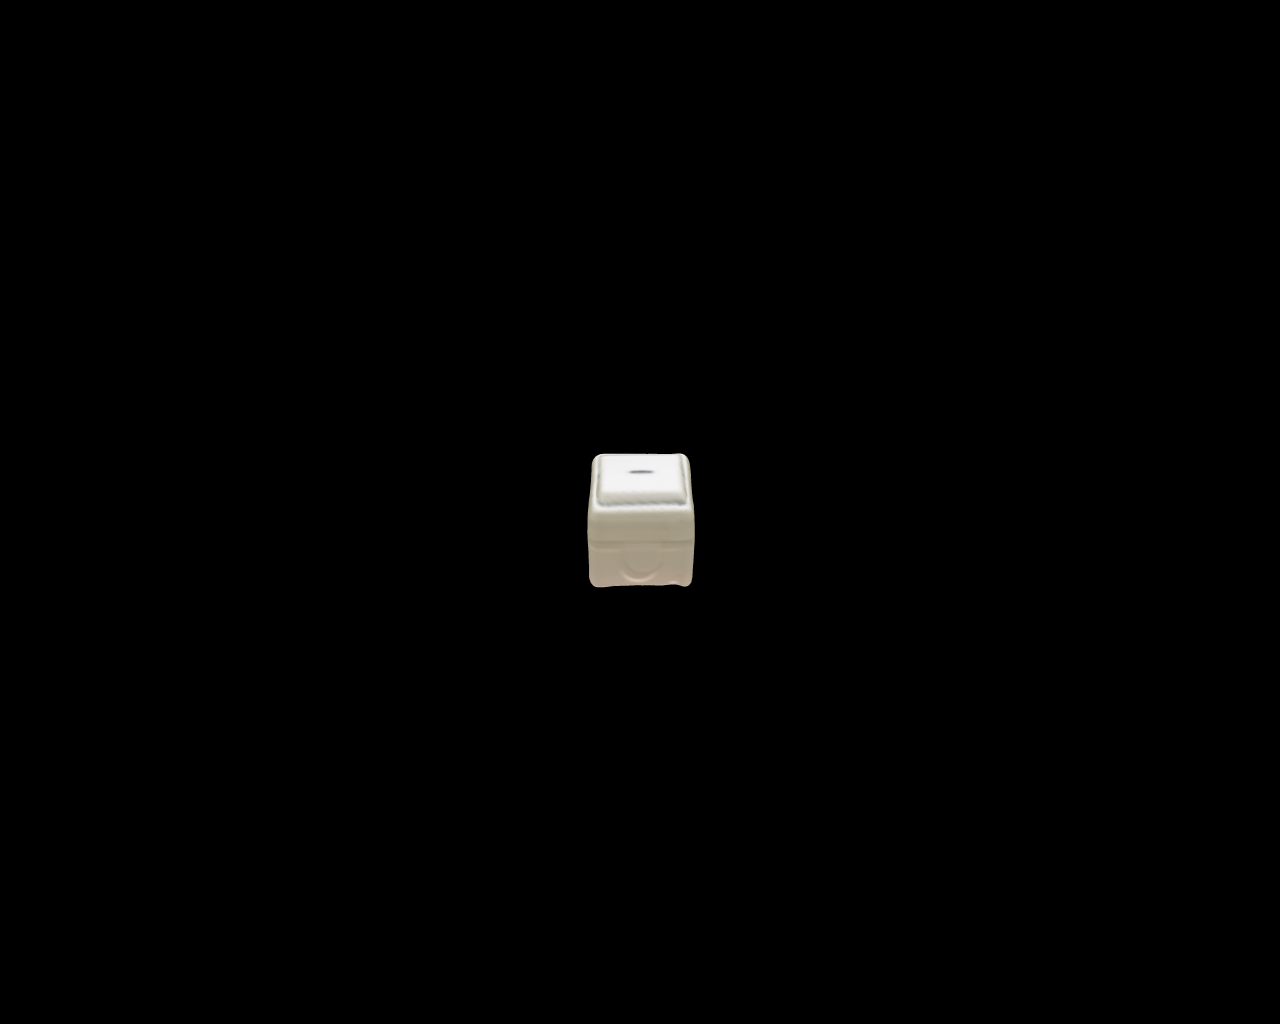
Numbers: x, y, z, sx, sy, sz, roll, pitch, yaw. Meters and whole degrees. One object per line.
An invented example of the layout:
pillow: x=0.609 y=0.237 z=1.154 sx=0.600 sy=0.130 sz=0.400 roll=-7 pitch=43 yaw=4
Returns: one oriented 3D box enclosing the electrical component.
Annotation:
electrical component: x=0.001 y=-0.003 z=0.650 sx=0.062 sy=0.061 sz=0.096 roll=0 pitch=29 yaw=0
